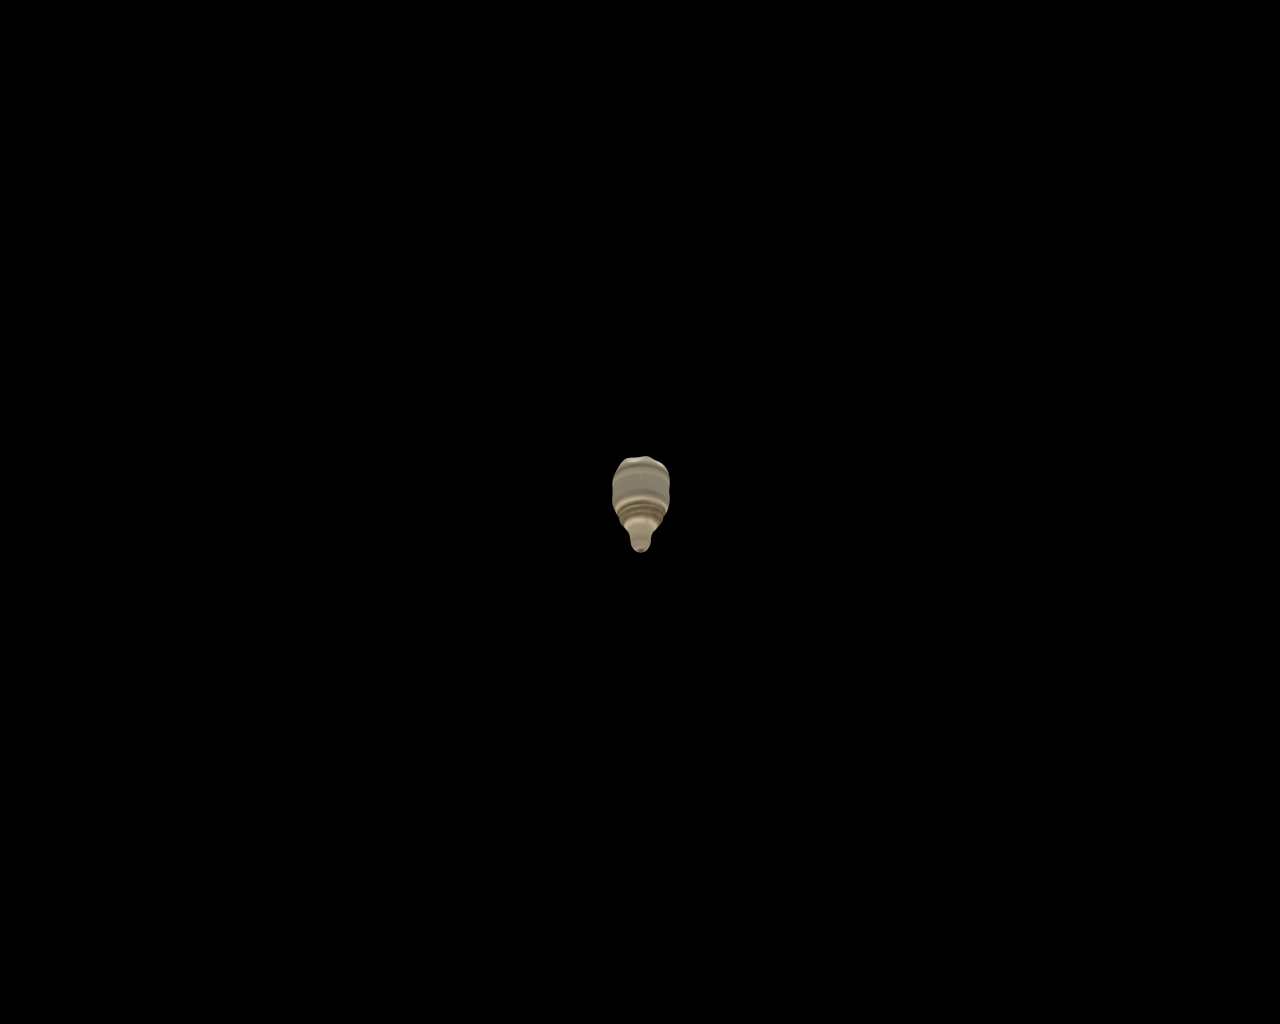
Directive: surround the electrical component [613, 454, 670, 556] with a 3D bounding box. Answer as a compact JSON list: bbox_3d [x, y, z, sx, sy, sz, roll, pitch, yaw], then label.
[{"bbox_3d":[0.001,-0.003,0.650,0.035,0.061,0.035,0,-32,0],"label":"electrical component"}]
